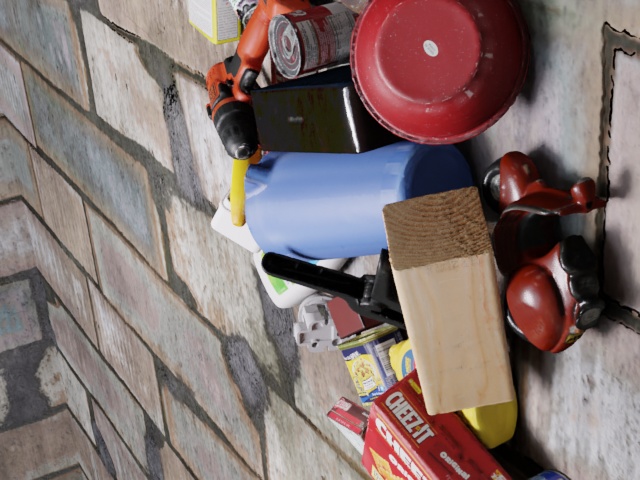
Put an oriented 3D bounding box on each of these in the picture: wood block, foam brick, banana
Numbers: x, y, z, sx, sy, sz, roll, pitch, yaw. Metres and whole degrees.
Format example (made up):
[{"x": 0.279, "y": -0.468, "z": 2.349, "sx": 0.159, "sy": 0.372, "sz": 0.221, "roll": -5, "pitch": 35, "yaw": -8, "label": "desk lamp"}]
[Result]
[{"x": 0.123, "y": 0.061, "z": 1.004, "sx": 0.091, "sy": 0.090, "sz": 0.206, "roll": -95, "pitch": -8, "yaw": -47, "label": "wood block"}, {"x": 0.051, "y": 0.085, "z": 1.303, "sx": 0.051, "sy": 0.052, "sz": 0.078, "roll": 68, "pitch": 155, "yaw": 7, "label": "foam brick"}, {"x": -0.093, "y": -0.100, "z": 1.338, "sx": 0.198, "sy": 0.037, "sz": 0.070, "roll": -95, "pitch": 15, "yaw": -50, "label": "banana"}]

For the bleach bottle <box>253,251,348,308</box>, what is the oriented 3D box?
[{"x": -0.009, "y": 0.002, "z": 1.364, "sx": 0.102, "sy": 0.068, "sz": 0.251, "roll": 66, "pitch": 152, "yaw": 14, "label": "bleach bottle"}]

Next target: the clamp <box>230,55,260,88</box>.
[{"x": -0.074, "y": -0.171, "z": 1.399, "sx": 0.172, "sy": 0.039, "sz": 0.120, "roll": 35, "pitch": 153, "yaw": 48, "label": "clamp"}]

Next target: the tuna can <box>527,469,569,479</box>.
[{"x": 0.235, "y": 0.279, "z": 1.079, "sx": 0.086, "sy": 0.033, "sz": 0.086, "roll": 44, "pitch": 143, "yaw": 46, "label": "tuna can"}]

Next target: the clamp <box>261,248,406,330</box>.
[{"x": 0.046, "y": 0.055, "z": 1.154, "sx": 0.165, "sy": 0.209, "sz": 0.036, "roll": 2, "pitch": 69, "yaw": 32, "label": "clamp"}]

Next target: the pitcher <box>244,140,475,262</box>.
[{"x": 0.049, "y": -0.038, "z": 1.121, "sx": 0.243, "sy": 0.149, "sz": 0.145, "roll": -2, "pitch": 108, "yaw": 50, "label": "pitcher"}]

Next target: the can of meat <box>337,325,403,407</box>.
[{"x": 0.073, "y": 0.154, "z": 1.302, "sx": 0.084, "sy": 0.057, "sz": 0.102, "roll": 68, "pitch": 156, "yaw": 3, "label": "can of meat"}]

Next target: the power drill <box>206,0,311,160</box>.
[{"x": -0.075, "y": -0.205, "z": 1.246, "sx": 0.188, "sy": 0.057, "sz": 0.184, "roll": -58, "pitch": 31, "yaw": 28, "label": "power drill"}]

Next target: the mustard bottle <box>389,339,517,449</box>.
[{"x": 0.135, "y": 0.151, "z": 1.170, "sx": 0.192, "sy": 0.058, "sz": 0.096, "roll": 25, "pitch": 134, "yaw": 58, "label": "mustard bottle"}]

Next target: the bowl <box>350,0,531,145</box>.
[{"x": 0.098, "y": -0.163, "z": 0.921, "sx": 0.055, "sy": 0.162, "sz": 0.162, "roll": -19, "pitch": -89, "yaw": -73, "label": "bowl"}]

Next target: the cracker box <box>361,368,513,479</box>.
[{"x": 0.123, "y": 0.256, "z": 1.170, "sx": 0.164, "sy": 0.072, "sz": 0.214, "roll": 48, "pitch": 162, "yaw": 21, "label": "cracker box"}]

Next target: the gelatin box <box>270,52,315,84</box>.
[{"x": -0.033, "y": -0.202, "z": 1.311, "sx": 0.073, "sy": 0.030, "sz": 0.089, "roll": 41, "pitch": 141, "yaw": 49, "label": "gelatin box"}]

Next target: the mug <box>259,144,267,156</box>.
[{"x": -0.029, "y": -0.097, "z": 1.286, "sx": 0.093, "sy": 0.117, "sz": 0.082, "roll": -65, "pitch": 21, "yaw": -7, "label": "mug"}]

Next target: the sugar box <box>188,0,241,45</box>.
[{"x": -0.142, "y": -0.359, "z": 1.412, "sx": 0.093, "sy": 0.048, "sz": 0.176, "roll": 45, "pitch": 141, "yaw": 44, "label": "sugar box"}]

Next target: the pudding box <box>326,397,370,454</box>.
[{"x": 0.069, "y": 0.255, "z": 1.345, "sx": 0.113, "sy": 0.039, "sz": 0.090, "roll": 52, "pitch": 165, "yaw": -25, "label": "pudding box"}]

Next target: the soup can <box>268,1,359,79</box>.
[{"x": 0.006, "y": -0.216, "z": 1.136, "sx": 0.069, "sy": 0.102, "sz": 0.068, "roll": 44, "pitch": 144, "yaw": 45, "label": "soup can"}]
